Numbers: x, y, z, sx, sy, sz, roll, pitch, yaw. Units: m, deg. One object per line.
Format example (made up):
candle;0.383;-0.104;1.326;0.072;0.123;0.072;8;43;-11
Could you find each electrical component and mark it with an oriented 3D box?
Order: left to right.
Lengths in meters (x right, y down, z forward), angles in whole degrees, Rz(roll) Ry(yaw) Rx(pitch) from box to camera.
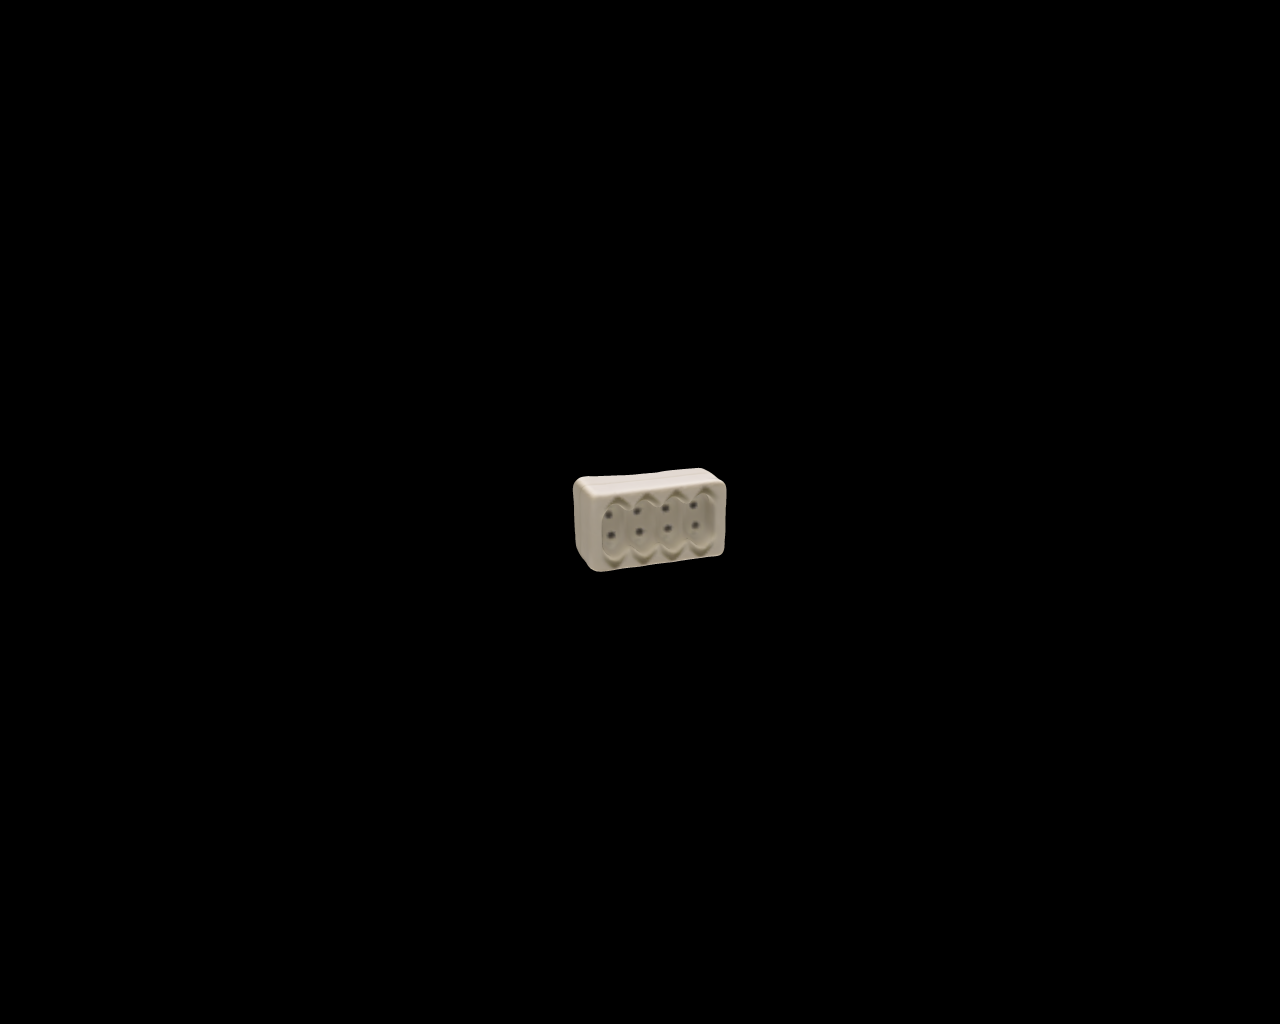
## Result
electrical component;0.001;-0.003;0.650;0.083;0.047;0.076;-6;20;-16
